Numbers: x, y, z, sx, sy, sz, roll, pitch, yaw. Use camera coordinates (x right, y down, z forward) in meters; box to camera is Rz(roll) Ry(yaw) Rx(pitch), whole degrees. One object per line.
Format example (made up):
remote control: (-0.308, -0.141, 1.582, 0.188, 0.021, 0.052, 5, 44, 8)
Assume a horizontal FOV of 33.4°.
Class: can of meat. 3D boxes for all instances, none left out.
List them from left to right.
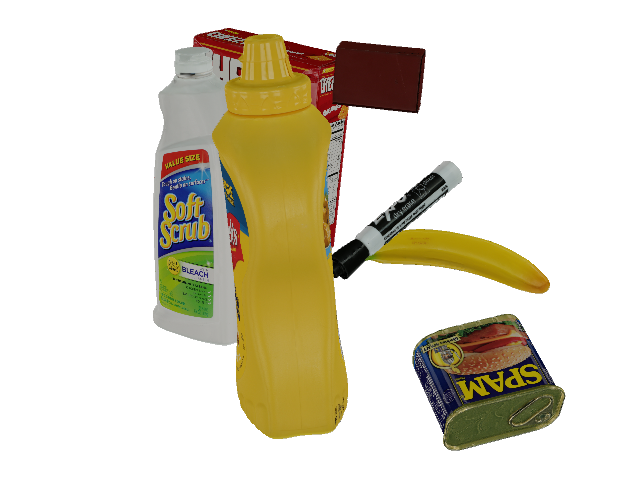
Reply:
can of meat: (0.134, 0.113, 0.872, 0.102, 0.057, 0.084, -12, 47, -11)

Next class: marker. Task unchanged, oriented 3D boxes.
marker: (0.050, -0.014, 0.724, 0.121, 0.020, 0.020, -39, 18, -23)

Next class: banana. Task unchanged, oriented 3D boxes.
banana: (0.134, 0.020, 1.085, 0.198, 0.037, 0.069, 6, 43, 11)

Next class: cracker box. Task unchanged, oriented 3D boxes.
cracker box: (-0.060, -0.102, 1.135, 0.164, 0.214, 0.072, 18, 26, 28)

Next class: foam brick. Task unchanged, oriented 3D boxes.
foam brick: (0.052, -0.145, 0.948, 0.078, 0.051, 0.053, 7, 18, 7)

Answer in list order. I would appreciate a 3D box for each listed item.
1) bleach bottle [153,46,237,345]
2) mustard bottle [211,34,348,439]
bleach bottle: (-0.105, -0.039, 0.914, 0.103, 0.251, 0.067, 13, 27, 34)
mustard bottle: (-0.020, -0.005, 0.530, 0.058, 0.192, 0.096, -5, 21, -4)
